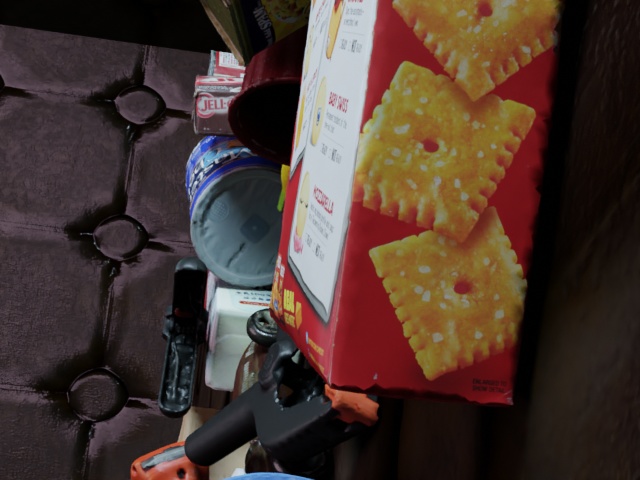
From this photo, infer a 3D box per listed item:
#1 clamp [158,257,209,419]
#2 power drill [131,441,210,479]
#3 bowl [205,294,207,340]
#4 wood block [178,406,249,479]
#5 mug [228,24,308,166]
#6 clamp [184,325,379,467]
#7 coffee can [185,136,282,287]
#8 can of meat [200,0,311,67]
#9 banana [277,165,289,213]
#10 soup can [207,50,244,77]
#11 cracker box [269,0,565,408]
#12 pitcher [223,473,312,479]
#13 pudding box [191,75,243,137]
[{"bbox_3d":[-0.110,0.079,0.858,0.171,0.039,0.120,130,153,-83],"label":"clamp"},{"bbox_3d":[-0.071,0.246,0.733,0.188,0.057,0.184,53,147,38],"label":"power drill"},{"bbox_3d":[-0.103,0.057,1.181,0.162,0.055,0.162,5,-90,-83],"label":"bowl"},{"bbox_3d":[-0.082,0.256,0.891,0.091,0.090,0.206,108,167,-54],"label":"wood block"},{"bbox_3d":[-0.009,-0.097,0.672,0.117,0.093,0.081,126,156,-58],"label":"mug"},{"bbox_3d":[-0.022,0.090,0.649,0.164,0.036,0.210,-62,20,0],"label":"clamp"},{"bbox_3d":[-0.063,-0.033,0.920,0.140,0.102,0.103,-113,31,-68],"label":"coffee can"},{"bbox_3d":[-0.024,-0.153,0.583,0.057,0.084,0.102,57,174,16],"label":"can of meat"},{"bbox_3d":[0.001,-0.032,0.728,0.198,0.037,0.069,-126,34,-73],"label":"banana"},{"bbox_3d":[-0.046,-0.120,0.904,0.068,0.102,0.068,-174,90,-82],"label":"soup can"},{"bbox_3d":[0.035,-0.059,0.408,0.164,0.072,0.214,-157,75,-80],"label":"cracker box"},{"bbox_3d":[-0.040,0.226,0.495,0.144,0.149,0.243,-25,-45,-55],"label":"pitcher"},{"bbox_3d":[-0.041,-0.102,0.814,0.090,0.113,0.039,-110,24,-73],"label":"pudding box"}]
